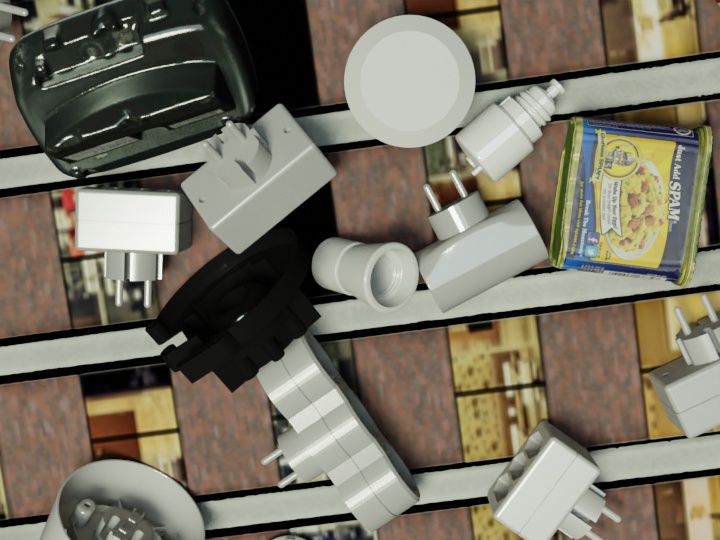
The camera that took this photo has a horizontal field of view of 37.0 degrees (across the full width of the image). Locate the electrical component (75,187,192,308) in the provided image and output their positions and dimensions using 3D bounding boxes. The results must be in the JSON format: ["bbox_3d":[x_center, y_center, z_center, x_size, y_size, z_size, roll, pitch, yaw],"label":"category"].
[{"bbox_3d":[-0.146,-0.014,0.695,0.066,0.047,0.076,3,96,1],"label":"electrical component"}]

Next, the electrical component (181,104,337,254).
[{"bbox_3d":[-0.071,-0.065,0.666,0.083,0.075,0.047,-39,56,2],"label":"electrical component"}]

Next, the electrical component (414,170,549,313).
[{"bbox_3d":[0.069,-0.025,0.690,0.077,0.044,0.079,-28,95,4],"label":"electrical component"}]

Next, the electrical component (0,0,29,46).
[{"bbox_3d":[-0.239,-0.156,0.656,0.074,0.052,0.138,16,73,12],"label":"electrical component"}]

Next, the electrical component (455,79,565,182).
[{"bbox_3d":[0.097,-0.091,0.684,0.078,0.040,0.040,-41,94,5],"label":"electrical component"}]

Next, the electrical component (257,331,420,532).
[{"bbox_3d":[-0.029,0.114,0.703,0.074,0.052,0.138,-35,95,5],"label":"electrical component"}]

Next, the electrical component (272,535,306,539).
[{"bbox_3d":[-0.049,0.206,0.708,0.048,0.062,0.048,0,96,1],"label":"electrical component"}]

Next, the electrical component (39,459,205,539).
[{"bbox_3d":[-0.155,0.174,0.693,0.099,0.099,0.064,30,102,-2],"label":"electrical component"}]

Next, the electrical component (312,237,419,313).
[{"bbox_3d":[0.000,0.000,0.683,0.044,0.065,0.044,-9,105,-38],"label":"electrical component"}]

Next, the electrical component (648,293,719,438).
[{"bbox_3d":[0.228,0.053,0.693,0.083,0.047,0.075,-26,95,4],"label":"electrical component"}]

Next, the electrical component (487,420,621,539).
[{"bbox_3d":[0.135,0.150,0.706,0.077,0.047,0.065,35,96,-3],"label":"electrical component"}]

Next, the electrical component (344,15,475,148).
[{"bbox_3d":[0.031,-0.117,0.678,0.080,0.051,0.080,0,96,1],"label":"electrical component"}]
